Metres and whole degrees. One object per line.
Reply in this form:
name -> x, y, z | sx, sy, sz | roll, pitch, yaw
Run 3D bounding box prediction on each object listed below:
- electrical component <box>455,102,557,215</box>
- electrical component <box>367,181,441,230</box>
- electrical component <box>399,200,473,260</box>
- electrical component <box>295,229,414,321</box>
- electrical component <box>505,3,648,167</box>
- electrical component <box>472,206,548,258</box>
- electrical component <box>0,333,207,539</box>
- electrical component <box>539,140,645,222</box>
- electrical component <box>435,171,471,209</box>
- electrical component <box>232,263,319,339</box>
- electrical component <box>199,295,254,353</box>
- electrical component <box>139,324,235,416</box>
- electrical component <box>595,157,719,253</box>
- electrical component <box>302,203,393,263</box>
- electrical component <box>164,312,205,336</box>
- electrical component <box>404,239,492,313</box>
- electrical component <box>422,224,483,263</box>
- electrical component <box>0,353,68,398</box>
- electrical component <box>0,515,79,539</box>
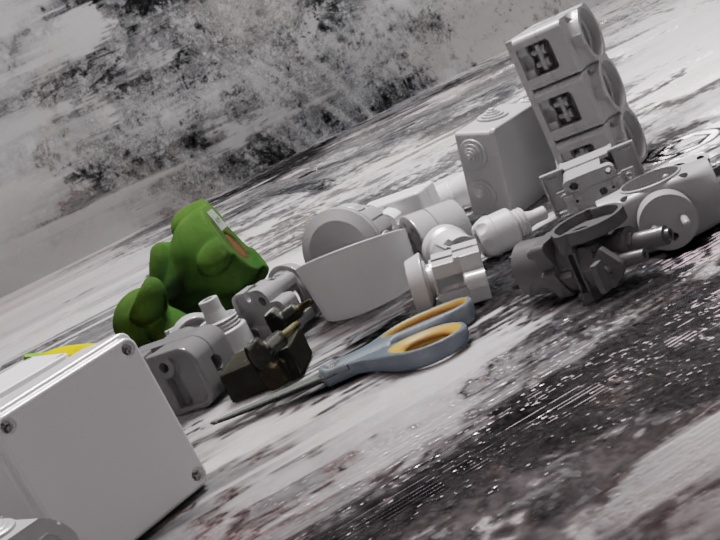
electrical component -> 0.138, -0.105, 1.012 | 0.048, 0.099, 0.100 | 3, 28, 42
electrical component -> 0.034, -0.047, 1.095 | 0.083, 0.047, 0.076 | -17, 14, 36
electrical component -> 0.067, -0.030, 0.931 | 0.047, 0.055, 0.055 | -24, 11, -15
electrical component -> 0.000, 0.000, 0.910 | 0.099, 0.064, 0.099 | -24, 11, 5
electrical component -> 0.203, -0.159, 0.981 | 0.062, 0.150, 0.089 | -19, 13, 33
electrical component -> 0.125, -0.035, 0.882 | 0.061, 0.035, 0.035 | -24, 11, -6
electrical component -> -0.163, 0.111, 0.638 | 0.056, 0.108, 0.109 | -18, 13, 45
electrical component -> 0.191, -0.069, 0.876 | 0.081, 0.042, 0.063 | -22, 13, 18
electrical component -> 0.103, -0.080, 1.121 | 0.065, 0.044, 0.044 | -26, 10, 23
electrical component -> -0.070, 0.029, 0.946 | 0.078, 0.058, 0.057 | -14, 18, 46
electrical component -> -0.118, 0.053, 0.926 | 0.043, 0.062, 0.043 | -24, 11, 5
electrical component -> -0.149, 0.083, 0.874 | 0.095, 0.053, 0.059 | -19, 13, 29
electrical component -> 0.198, -0.036, 0.698 | 0.077, 0.044, 0.079 | -22, 11, 14
electrical component -> -0.009, -0.023, 0.999 | 0.080, 0.080, 0.051 | -19, 7, 27
electrical component -> -0.152, 0.063, 0.997 | 0.066, 0.048, 0.055 | -28, 4, -13
electrical component -> 0.065, 0.006, 0.795 | 0.055, 0.048, 0.066 | -16, 12, 7
electrical component -> 0.077, -0.015, 0.879 | 0.040, 0.040, 0.046 | -27, 17, -10
electrical component -> -0.332, 0.131, 1.041 | 0.109, 0.056, 0.109 | -33, 13, -34
electrical component -> -0.171, 0.157, 0.515 | 0.051, 0.080, 0.080 | -11, 17, 31
